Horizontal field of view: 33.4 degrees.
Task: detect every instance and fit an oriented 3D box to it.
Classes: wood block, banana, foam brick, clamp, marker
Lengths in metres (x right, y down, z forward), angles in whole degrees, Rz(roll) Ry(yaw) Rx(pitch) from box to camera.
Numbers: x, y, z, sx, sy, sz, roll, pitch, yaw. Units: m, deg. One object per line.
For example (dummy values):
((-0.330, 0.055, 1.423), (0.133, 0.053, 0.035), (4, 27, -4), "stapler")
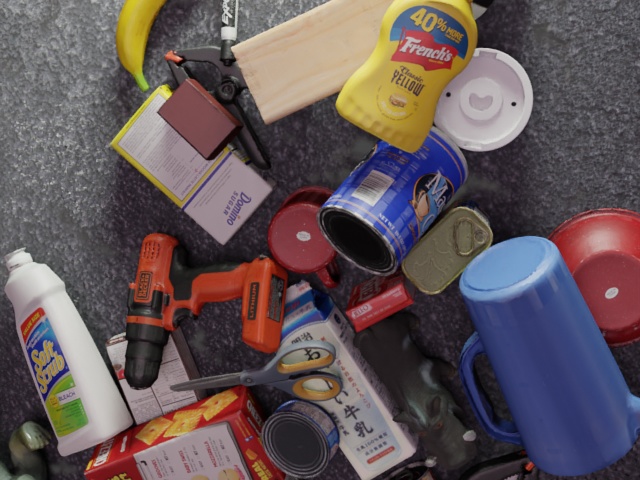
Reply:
((0.019, -0.206, 1.132), (0.206, 0.091, 0.090), (-24, 98, 4), "wood block")
((-0.179, -0.268, 1.204), (0.069, 0.037, 0.198), (28, 108, -16), "banana")
((-0.131, -0.132, 1.170), (0.078, 0.053, 0.051), (44, 98, 0), "foam brick")
((0.166, 0.315, 1.206), (0.164, 0.036, 0.210), (32, 98, -7), "clamp")
((-0.091, -0.175, 1.205), (0.171, 0.039, 0.120), (39, 94, -2), "clamp")
((-0.100, -0.252, 1.181), (0.020, 0.020, 0.121), (1, 86, 10), "marker")

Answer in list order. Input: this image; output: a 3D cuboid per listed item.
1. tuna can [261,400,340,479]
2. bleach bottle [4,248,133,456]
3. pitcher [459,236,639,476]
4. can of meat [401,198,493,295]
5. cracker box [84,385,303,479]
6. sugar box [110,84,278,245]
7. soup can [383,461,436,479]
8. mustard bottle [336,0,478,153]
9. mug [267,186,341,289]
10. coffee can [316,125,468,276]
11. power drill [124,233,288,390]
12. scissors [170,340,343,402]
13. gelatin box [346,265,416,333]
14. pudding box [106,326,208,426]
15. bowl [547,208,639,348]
((-0.022, 0.225, 1.211), (0.086, 0.033, 0.086), (10, 115, 23), "tuna can")
((-0.323, 0.131, 1.299), (0.103, 0.068, 0.251), (-25, 91, 35), "bleach bottle")
((0.230, 0.123, 1.130), (0.149, 0.145, 0.242), (-34, 114, -11), "pitcher")
((0.142, 0.004, 1.176), (0.057, 0.084, 0.102), (45, 106, -1), "can of meat")
((-0.146, 0.285, 1.284), (0.214, 0.072, 0.164), (-23, 111, 14), "cracker box")
((-0.144, -0.087, 1.230), (0.176, 0.048, 0.093), (42, 105, -4), "sugar box")
((0.120, 0.323, 1.258), (0.068, 0.068, 0.102), (-26, 97, 14), "soup can")
((0.100, -0.189, 1.058), (0.096, 0.058, 0.192), (28, 103, -10), "mustard bottle")
((-0.008, 0.001, 1.204), (0.093, 0.081, 0.117), (-21, 98, 14), "mug")
((0.078, -0.047, 1.134), (0.103, 0.103, 0.140), (40, 66, 0), "coffee can")
((-0.136, 0.085, 1.214), (0.188, 0.057, 0.184), (2, 79, 23), "power drill")
((-0.062, 0.164, 1.195), (0.202, 0.016, 0.096), (-23, 123, 25), "scissors")
((0.070, 0.061, 1.199), (0.073, 0.089, 0.030), (-28, 100, 15), "gelatin box")
((-0.198, 0.160, 1.297), (0.090, 0.039, 0.113), (-19, 101, 11), "pudding box")
((0.317, 0.049, 1.169), (0.162, 0.055, 0.162), (2, 103, 10), "bowl")
